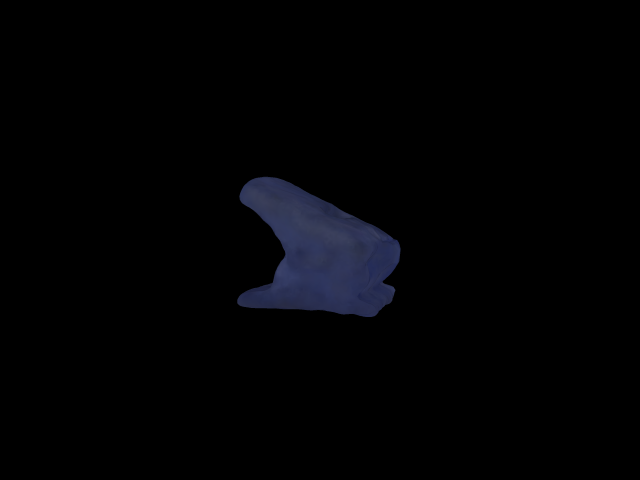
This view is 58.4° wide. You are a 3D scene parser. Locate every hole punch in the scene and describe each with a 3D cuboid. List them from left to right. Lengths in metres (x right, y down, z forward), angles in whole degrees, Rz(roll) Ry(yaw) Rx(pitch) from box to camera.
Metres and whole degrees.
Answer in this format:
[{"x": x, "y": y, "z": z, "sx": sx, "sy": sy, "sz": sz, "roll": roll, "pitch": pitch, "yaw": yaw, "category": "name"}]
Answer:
[{"x": 0.004, "y": 0.001, "z": 0.400, "sx": 0.101, "sy": 0.091, "sz": 0.109, "roll": 1, "pitch": 4, "yaw": 16, "category": "hole punch"}]
